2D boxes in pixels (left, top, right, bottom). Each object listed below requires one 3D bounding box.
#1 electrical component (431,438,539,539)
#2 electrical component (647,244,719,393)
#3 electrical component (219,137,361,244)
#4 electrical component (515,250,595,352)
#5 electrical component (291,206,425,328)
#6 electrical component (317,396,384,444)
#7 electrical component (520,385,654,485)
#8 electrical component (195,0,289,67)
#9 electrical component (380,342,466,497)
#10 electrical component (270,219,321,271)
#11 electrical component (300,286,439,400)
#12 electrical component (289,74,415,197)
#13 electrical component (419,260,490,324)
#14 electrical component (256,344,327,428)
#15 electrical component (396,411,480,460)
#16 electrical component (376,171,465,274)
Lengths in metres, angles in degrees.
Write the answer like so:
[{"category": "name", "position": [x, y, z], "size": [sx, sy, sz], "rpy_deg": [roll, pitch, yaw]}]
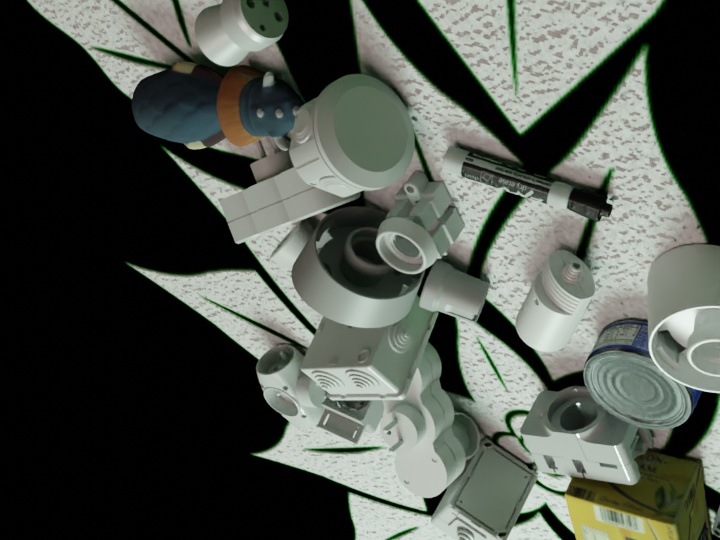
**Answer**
[{"category": "electrical component", "position": [0.110, 0.216, 0.990], "size": [0.062, 0.096, 0.061], "rpy_deg": [34, 145, 3]}, {"category": "electrical component", "position": [0.240, 0.034, 0.719], "size": [0.099, 0.064, 0.099], "rpy_deg": [12, 140, 10]}, {"category": "electrical component", "position": [-0.063, -0.072, 0.845], "size": [0.138, 0.052, 0.073], "rpy_deg": [-17, 95, 49]}, {"category": "electrical component", "position": [0.145, 0.020, 0.780], "size": [0.043, 0.043, 0.081], "rpy_deg": [29, 145, 10]}, {"category": "electrical component", "position": [0.000, 0.000, 0.837], "size": [0.099, 0.099, 0.064], "rpy_deg": [33, 139, 5]}, {"category": "electrical component", "position": [-0.001, 0.120, 0.999], "size": [0.042, 0.081, 0.063], "rpy_deg": [22, 165, 19]}, {"category": "electrical component", "position": [0.183, 0.132, 0.871], "size": [0.089, 0.050, 0.055], "rpy_deg": [1, 133, 39]}, {"category": "electrical component", "position": [-0.082, -0.171, 0.750], "size": [0.055, 0.045, 0.045], "rpy_deg": [-15, 121, 48]}, {"category": "electrical component", "position": [0.042, 0.133, 0.928], "size": [0.052, 0.074, 0.138], "rpy_deg": [-8, 102, 35]}, {"category": "electrical component", "position": [-0.041, -0.009, 0.903], "size": [0.055, 0.045, 0.045], "rpy_deg": [41, 145, -8]}, {"category": "electrical component", "position": [0.006, 0.058, 0.896], "size": [0.100, 0.099, 0.048], "rpy_deg": [-7, 140, 45]}, {"category": "electrical component", "position": [-0.006, -0.091, 0.749], "size": [0.080, 0.080, 0.051], "rpy_deg": [48, 149, -17]}, {"category": "electrical component", "position": [0.075, 0.018, 0.842], "size": [0.046, 0.040, 0.040], "rpy_deg": [21, 143, 10]}, {"category": "electrical component", "position": [-0.053, 0.116, 1.058], "size": [0.079, 0.044, 0.077], "rpy_deg": [1, 132, 40]}, {"category": "electrical component", "position": [0.059, 0.150, 1.002], "size": [0.079, 0.043, 0.077], "rpy_deg": [44, 144, -11]}, {"category": "electrical component", "position": [0.043, -0.030, 0.797], "size": [0.048, 0.055, 0.066], "rpy_deg": [0, 131, 40]}]
